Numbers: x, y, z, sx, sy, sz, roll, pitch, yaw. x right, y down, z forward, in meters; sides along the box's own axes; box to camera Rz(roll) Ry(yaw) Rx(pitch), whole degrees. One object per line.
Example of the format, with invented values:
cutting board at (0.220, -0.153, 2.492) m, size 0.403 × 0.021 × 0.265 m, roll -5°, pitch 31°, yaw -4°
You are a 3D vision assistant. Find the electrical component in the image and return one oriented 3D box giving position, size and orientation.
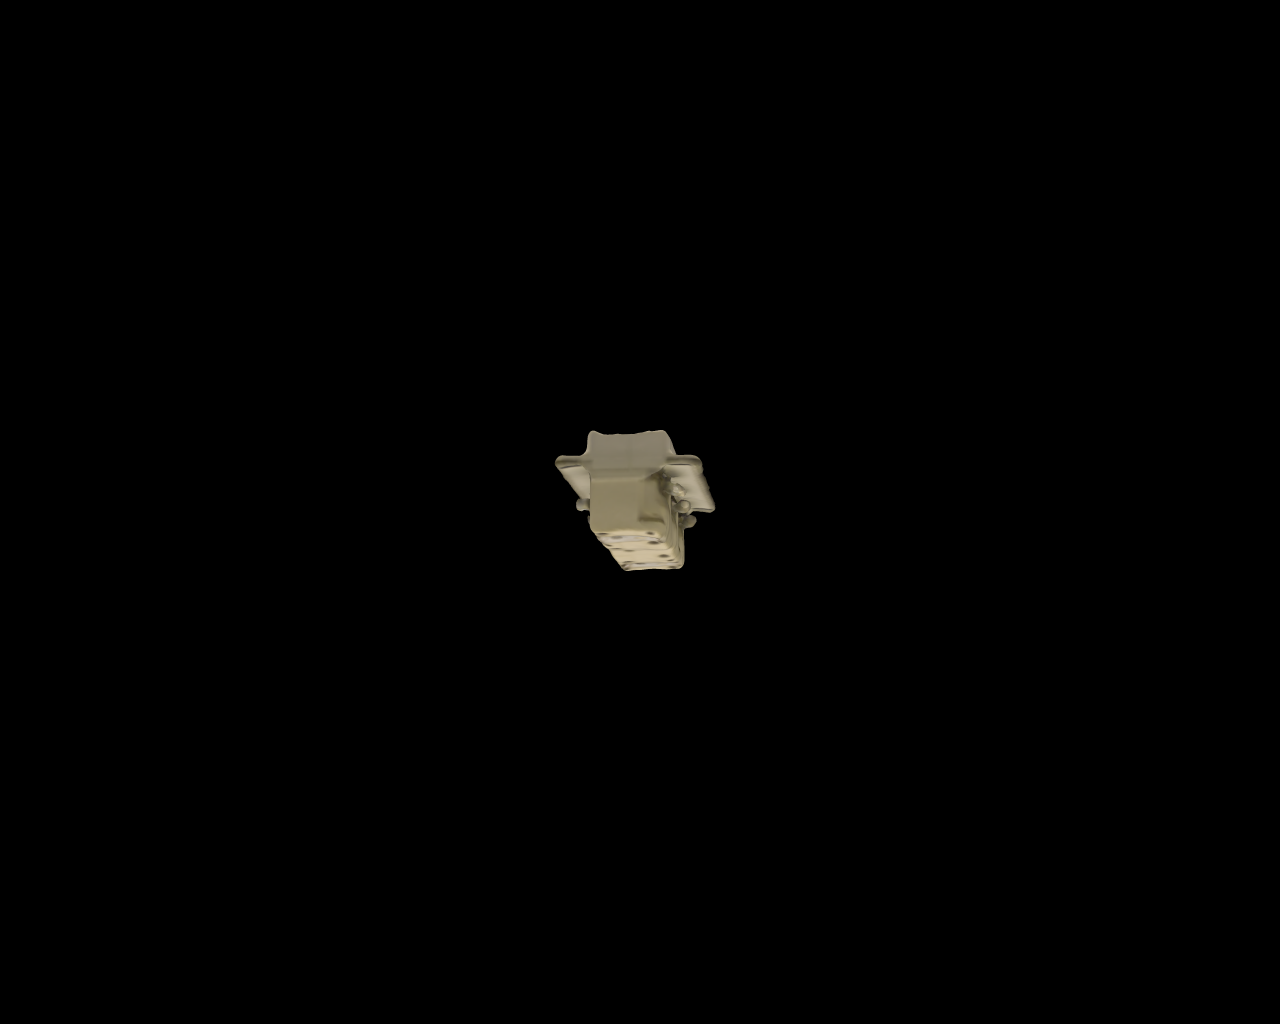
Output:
electrical component at (0.001, -0.003, 0.650) m, size 0.079 × 0.063 × 0.121 m, roll -2°, pitch -14°, yaw 7°
